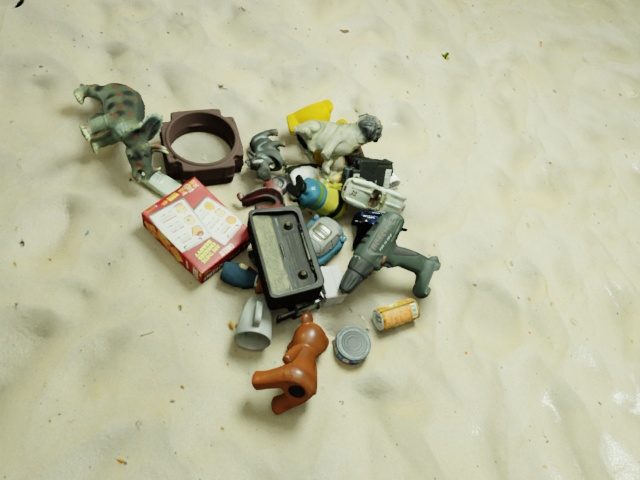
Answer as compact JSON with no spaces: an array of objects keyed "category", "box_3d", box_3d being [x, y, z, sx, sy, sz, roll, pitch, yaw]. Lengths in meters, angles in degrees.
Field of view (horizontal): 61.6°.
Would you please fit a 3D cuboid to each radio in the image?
[{"category":"radio","box_3d":[-0.081,0.035,1.227,0.131,0.073,0.230,-10,64,-17]}]

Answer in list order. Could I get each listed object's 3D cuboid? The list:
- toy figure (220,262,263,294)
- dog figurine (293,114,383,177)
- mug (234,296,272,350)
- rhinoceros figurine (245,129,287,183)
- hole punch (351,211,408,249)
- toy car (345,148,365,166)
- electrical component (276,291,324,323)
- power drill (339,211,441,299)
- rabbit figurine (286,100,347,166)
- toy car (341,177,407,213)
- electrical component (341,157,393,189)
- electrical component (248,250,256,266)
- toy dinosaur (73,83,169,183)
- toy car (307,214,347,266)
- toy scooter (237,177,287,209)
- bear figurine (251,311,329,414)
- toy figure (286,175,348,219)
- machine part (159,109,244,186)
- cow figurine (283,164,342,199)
[{"category":"toy figure","box_3d":[-0.156,0.092,1.264,0.154,0.064,0.058,17,57,-4]},{"category":"dog figurine","box_3d":[0.047,-0.285,1.402,0.190,0.121,0.172,-39,82,-14]},{"category":"mug","box_3d":[-0.145,0.174,1.202,0.081,0.109,0.107,6,47,-4]},{"category":"rhinoceros figurine","box_3d":[-0.144,-0.224,1.411,0.112,0.073,0.190,-7,40,-8]},{"category":"hole punch","box_3d":[0.143,-0.036,1.386,0.142,0.115,0.092,9,51,-9]},{"category":"toy car","box_3d":[0.099,-0.242,1.527,0.089,0.053,0.202,-8,64,-14]},{"category":"electrical component","box_3d":[-0.054,0.150,1.252,0.119,0.074,0.048,-20,66,-19]},{"category":"power drill","box_3d":[0.173,0.064,1.292,0.207,0.086,0.232,28,79,-10]},{"category":"rabbit figurine","box_3d":[0.010,-0.290,1.494,0.162,0.122,0.173,-18,88,13]},{"category":"toy car","box_3d":[0.145,-0.108,1.404,0.201,0.073,0.056,16,12,-30]},{"category":"electrical component","box_3d":[0.124,-0.163,1.439,0.134,0.114,0.058,1,17,-25]},{"category":"electrical component","box_3d":[-0.123,0.027,1.311,0.102,0.078,0.045,-4,37,-22]},{"category":"toy dinosaur","box_3d":[-0.505,-0.323,1.359,0.192,0.131,0.405,-19,55,-12]},{"category":"toy car","box_3d":[-0.003,-0.004,1.336,0.109,0.103,0.162,39,58,11]},{"category":"toy scooter","box_3d":[-0.138,-0.082,1.364,0.135,0.075,0.184,-6,59,-17]},{"category":"bear figurine","box_3d":[-0.054,0.261,1.177,0.132,0.120,0.196,-23,29,19]},{"category":"toy figure","box_3d":[-0.004,-0.106,1.375,0.180,0.082,0.089,16,63,-49]},{"category":"machine part","box_3d":[-0.310,-0.245,1.409,0.201,0.087,0.201,-9,65,-18]},{"category":"cow figurine","box_3d":[-0.012,-0.173,1.453,0.167,0.068,0.098,-13,59,-21]}]
